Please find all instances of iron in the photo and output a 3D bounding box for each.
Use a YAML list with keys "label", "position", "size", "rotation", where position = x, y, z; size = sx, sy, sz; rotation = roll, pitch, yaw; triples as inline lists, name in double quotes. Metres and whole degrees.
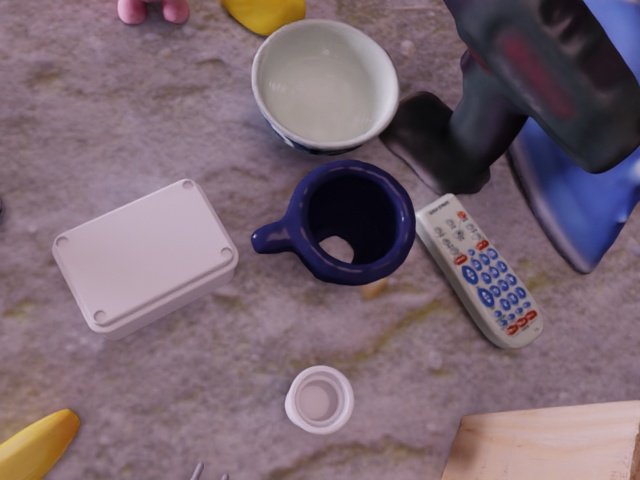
- label: "iron"
  position: [0.244, -0.112, 0.493]
  size: [0.119, 0.141, 0.258]
  rotation: [-1, 72, -11]

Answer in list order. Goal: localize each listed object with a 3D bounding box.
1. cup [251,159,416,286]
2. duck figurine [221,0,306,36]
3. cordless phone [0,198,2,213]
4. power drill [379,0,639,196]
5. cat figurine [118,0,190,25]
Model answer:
- label: "cup"
  position: [0.004, 0.002, 0.432]
  size: [0.118, 0.095, 0.091]
  rotation: [-13, 74, -15]
- label: "duck figurine"
  position: [-0.049, -0.243, 0.509]
  size: [0.078, 0.086, 0.104]
  rotation: [-29, 79, -19]
- label: "cordless phone"
  position: [-0.294, -0.061, 0.346]
  size: [0.147, 0.185, 0.094]
  rotation: [37, 69, 3]
- label: "power drill"
  position: [0.120, -0.125, 0.437]
  size: [0.229, 0.208, 0.076]
  rotation: [43, 69, 5]
- label: "cat figurine"
  position: [-0.141, -0.243, 0.474]
  size: [0.067, 0.117, 0.128]
  rotation: [-5, 73, -12]
